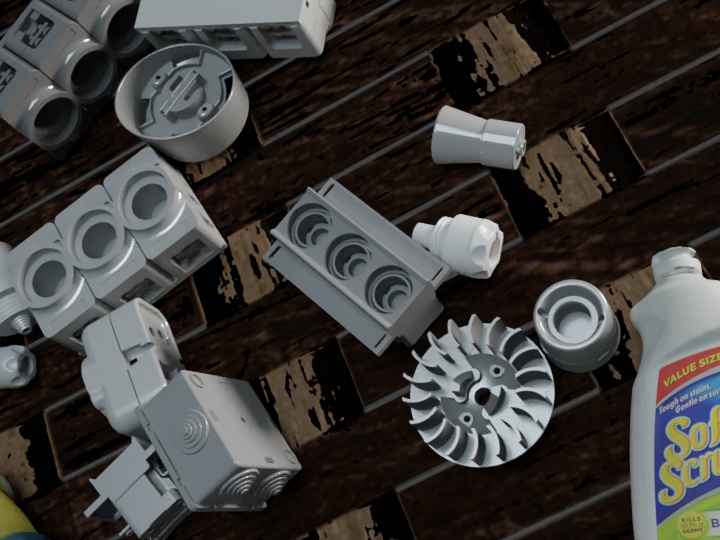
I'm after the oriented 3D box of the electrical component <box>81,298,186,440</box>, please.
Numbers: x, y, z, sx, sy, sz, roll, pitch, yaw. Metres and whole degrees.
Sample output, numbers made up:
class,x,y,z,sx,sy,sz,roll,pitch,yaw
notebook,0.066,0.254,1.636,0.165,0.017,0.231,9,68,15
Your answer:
class,x,y,z,sx,sy,sz,roll,pitch,yaw
electrical component,-0.172,0.078,0.822,0.059,0.053,0.095,-29,64,7

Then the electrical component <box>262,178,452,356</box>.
class,x,y,z,sx,sy,sz,roll,pitch,yaw
electrical component,0.000,0.000,0.785,0.121,0.063,0.078,39,86,27

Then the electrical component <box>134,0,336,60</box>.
class,x,y,z,sx,sy,sz,roll,pitch,yaw
electrical component,-0.101,-0.228,0.906,0.150,0.061,0.089,3,72,20

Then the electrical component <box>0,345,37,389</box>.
class,x,y,z,sx,sy,sz,roll,pitch,yaw
electrical component,-0.297,0.080,0.876,0.061,0.035,0.035,-7,68,19

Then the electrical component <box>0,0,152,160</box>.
class,x,y,z,sx,sy,sz,roll,pitch,yaw
electrical component,-0.250,-0.180,0.925,0.062,0.089,0.150,34,84,26

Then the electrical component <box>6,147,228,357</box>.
class,x,y,z,sx,sy,sz,roll,pitch,yaw
electrical component,-0.198,-0.016,0.861,0.150,0.061,0.089,-37,63,3

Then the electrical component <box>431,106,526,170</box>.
class,x,y,z,sx,sy,sz,roll,pitch,yaw
electrical component,0.091,-0.096,0.802,0.065,0.044,0.044,12,75,18

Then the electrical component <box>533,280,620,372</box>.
class,x,y,z,sx,sy,sz,roll,pitch,yaw
electrical component,0.146,0.037,0.729,0.055,0.047,0.055,-7,69,17

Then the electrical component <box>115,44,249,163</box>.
class,x,y,z,sx,sy,sz,roll,pitch,yaw
electrical component,-0.144,-0.139,0.887,0.099,0.064,0.099,-7,68,17

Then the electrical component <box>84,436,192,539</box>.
class,x,y,z,sx,sy,sz,roll,pitch,yaw
electrical component,-0.156,0.163,0.792,0.081,0.042,0.064,-45,66,0

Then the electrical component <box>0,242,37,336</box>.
class,x,y,z,sx,sy,sz,roll,pitch,yaw
electrical component,-0.292,0.020,0.891,0.043,0.043,0.081,-38,63,3

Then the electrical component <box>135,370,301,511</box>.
class,x,y,z,sx,sy,sz,roll,pitch,yaw
electrical component,-0.097,0.120,0.756,0.048,0.100,0.099,-43,63,14

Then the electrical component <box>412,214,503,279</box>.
class,x,y,z,sx,sy,sz,roll,pitch,yaw
electrical component,0.069,-0.020,0.780,0.062,0.043,0.043,14,76,25
